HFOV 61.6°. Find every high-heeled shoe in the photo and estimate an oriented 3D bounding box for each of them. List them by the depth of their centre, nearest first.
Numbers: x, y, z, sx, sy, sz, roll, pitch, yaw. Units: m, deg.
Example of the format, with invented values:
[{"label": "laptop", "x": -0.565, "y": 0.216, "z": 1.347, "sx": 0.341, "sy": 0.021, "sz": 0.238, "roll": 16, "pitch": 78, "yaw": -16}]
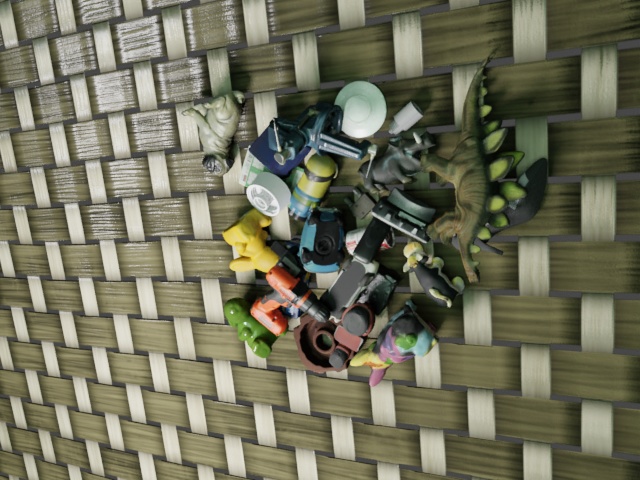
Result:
[{"label": "high-heeled shoe", "x": 0.382, "y": -0.077, "z": 1.165, "sx": 0.145, "sy": 0.086, "sz": 0.248, "roll": 34, "pitch": 99, "yaw": 47}]

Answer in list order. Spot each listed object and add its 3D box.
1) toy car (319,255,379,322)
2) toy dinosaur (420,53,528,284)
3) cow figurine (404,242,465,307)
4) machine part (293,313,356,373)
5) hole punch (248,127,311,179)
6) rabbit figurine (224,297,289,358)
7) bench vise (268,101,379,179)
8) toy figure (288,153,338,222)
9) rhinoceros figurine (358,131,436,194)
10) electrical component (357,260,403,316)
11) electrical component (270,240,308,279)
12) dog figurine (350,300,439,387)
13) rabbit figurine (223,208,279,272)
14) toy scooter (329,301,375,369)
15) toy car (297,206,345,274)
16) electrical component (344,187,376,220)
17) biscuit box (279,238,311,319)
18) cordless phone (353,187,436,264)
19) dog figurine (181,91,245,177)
[{"label": "toy car", "x": 0.066, "y": 0.112, "z": 1.284, "sx": 0.074, "sy": 0.056, "sz": 0.201, "roll": 41, "pitch": 119, "yaw": 16}, {"label": "toy dinosaur", "x": 0.320, "y": -0.145, "z": 1.119, "sx": 0.199, "sy": 0.105, "sz": 0.471, "roll": -8, "pitch": 84, "yaw": 38}, {"label": "cow figurine", "x": 0.248, "y": 0.081, "z": 1.233, "sx": 0.167, "sy": 0.098, "sz": 0.068, "roll": 45, "pitch": 123, "yaw": 8}, {"label": "machine part", "x": 0.017, "y": 0.261, "z": 1.408, "sx": 0.180, "sy": 0.056, "sz": 0.179, "roll": 6, "pitch": 104, "yaw": 23}, {"label": "hole punch", "x": -0.098, "y": -0.224, "z": 1.315, "sx": 0.116, "sy": 0.092, "sz": 0.142, "roll": 47, "pitch": 106, "yaw": 8}, {"label": "rabbit figurine", "x": -0.189, "y": 0.208, "z": 1.444, "sx": 0.121, "sy": 0.159, "sz": 0.170, "roll": -47, "pitch": 115, "yaw": -11}, {"label": "bench vise", "x": 0.011, "y": -0.226, "z": 1.202, "sx": 0.241, "sy": 0.224, "sz": 0.128, "roll": 23, "pitch": 129, "yaw": 18}, {"label": "toy figure", "x": -0.019, "y": -0.126, "z": 1.308, "sx": 0.082, "sy": 0.089, "sz": 0.180, "roll": 31, "pitch": 111, "yaw": -2}, {"label": "rhinoceros figurine", "x": 0.178, "y": -0.177, "z": 1.221, "sx": 0.190, "sy": 0.073, "sz": 0.112, "roll": -26, "pitch": 81, "yaw": 29}, {"label": "electrical component", "x": 0.124, "y": 0.119, "z": 1.322, "sx": 0.115, "sy": 0.058, "sz": 0.134, "roll": 33, "pitch": 114, "yaw": 16}, {"label": "electrical component", "x": -0.080, "y": 0.051, "z": 1.336, "sx": 0.119, "sy": 0.048, "sz": 0.075, "roll": 45, "pitch": 115, "yaw": 6}, {"label": "dog figurine", "x": 0.172, "y": 0.259, "z": 1.274, "sx": 0.108, "sy": 0.191, "sz": 0.219, "roll": 44, "pitch": 101, "yaw": 2}, {"label": "rabbit figurine", "x": -0.173, "y": 0.024, "z": 1.408, "sx": 0.162, "sy": 0.122, "sz": 0.173, "roll": -36, "pitch": 105, "yaw": 30}, {"label": "toy scooter", "x": 0.087, "y": 0.213, "z": 1.286, "sx": 0.075, "sy": 0.135, "sz": 0.183, "roll": 31, "pitch": 116, "yaw": 17}, {"label": "toy car", "x": -0.003, "y": -0.004, "z": 1.302, "sx": 0.109, "sy": 0.103, "sz": 0.161, "roll": 0, "pitch": 97, "yaw": -21}, {"label": "electrical component", "x": 0.104, "y": -0.080, "z": 1.301, "sx": 0.094, "sy": 0.021, "sz": 0.063, "roll": 47, "pitch": 117, "yaw": 7}, {"label": "biscuit box", "x": -0.063, "y": 0.100, "z": 1.401, "sx": 0.063, "sy": 0.059, "sz": 0.202, "roll": 13, "pitch": 108, "yaw": 21}, {"label": "cordless phone", "x": 0.166, "y": -0.010, "z": 1.196, "sx": 0.147, "sy": 0.184, "sz": 0.088, "roll": 29, "pitch": 158, "yaw": 6}, {"label": "dog figurine", "x": -0.242, "y": -0.271, "z": 1.383, "sx": 0.172, "sy": 0.121, "sz": 0.190, "roll": -12, "pitch": 112, "yaw": 30}]
